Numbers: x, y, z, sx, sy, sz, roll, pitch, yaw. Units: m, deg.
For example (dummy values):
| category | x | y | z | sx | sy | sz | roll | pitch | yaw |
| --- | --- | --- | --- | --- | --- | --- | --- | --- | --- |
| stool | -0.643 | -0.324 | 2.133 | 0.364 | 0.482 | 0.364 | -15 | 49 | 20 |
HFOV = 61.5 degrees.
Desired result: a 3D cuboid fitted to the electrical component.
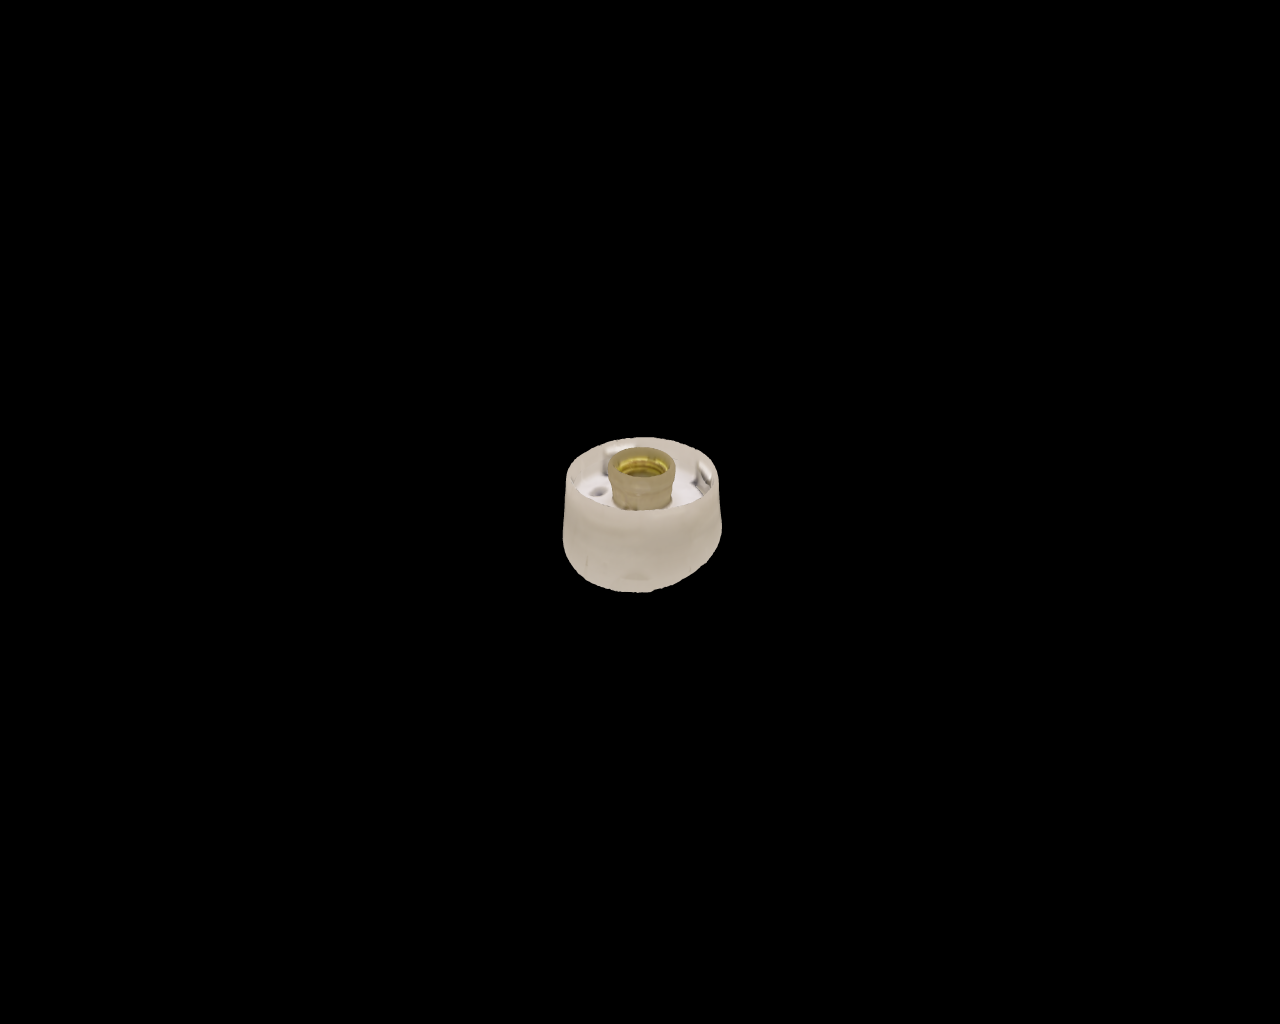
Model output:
| category | x | y | z | sx | sy | sz | roll | pitch | yaw |
| --- | --- | --- | --- | --- | --- | --- | --- | --- | --- |
| electrical component | 0.001 | -0.003 | 0.650 | 0.099 | 0.064 | 0.099 | 0 | 32 | 0 |
